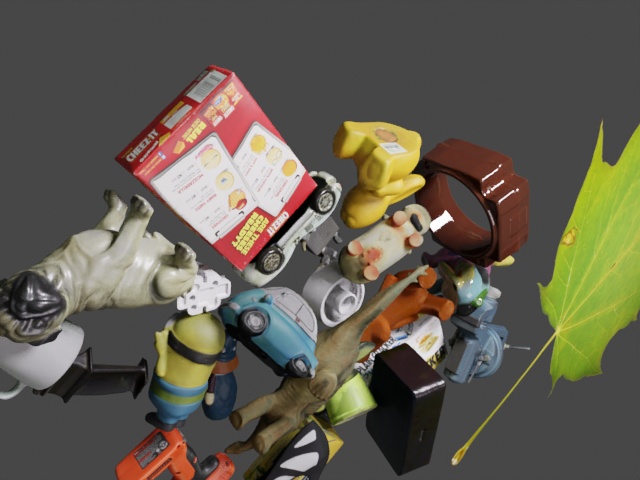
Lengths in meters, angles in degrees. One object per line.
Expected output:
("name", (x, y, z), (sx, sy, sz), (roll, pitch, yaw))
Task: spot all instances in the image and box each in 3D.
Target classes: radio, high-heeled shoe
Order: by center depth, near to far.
("high-heeled shoe", (-0.105, 0.393, 0.925), (0.086, 0.249, 0.145), (66, 18, -79))
("radio", (0.154, 0.314, 1.006), (0.073, 0.131, 0.229), (-13, 125, -25))

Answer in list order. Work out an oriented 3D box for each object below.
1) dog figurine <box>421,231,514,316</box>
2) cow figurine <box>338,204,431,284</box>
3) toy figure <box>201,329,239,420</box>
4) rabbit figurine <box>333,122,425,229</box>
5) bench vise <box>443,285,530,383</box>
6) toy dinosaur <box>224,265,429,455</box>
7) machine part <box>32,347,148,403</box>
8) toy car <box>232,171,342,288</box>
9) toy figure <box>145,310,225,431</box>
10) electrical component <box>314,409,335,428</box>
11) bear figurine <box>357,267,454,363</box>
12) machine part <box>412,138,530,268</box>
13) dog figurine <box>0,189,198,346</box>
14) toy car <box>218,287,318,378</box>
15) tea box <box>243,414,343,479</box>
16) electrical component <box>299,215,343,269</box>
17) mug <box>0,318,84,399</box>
("dog figurine", (0.324, 0.054, 1.096), (0.219, 0.192, 0.108), (-19, 119, -15))
("cow figurine", (0.113, 0.005, 0.905), (0.195, 0.127, 0.085), (-35, 88, -24))
("toy figure", (-0.154, 0.202, 0.826), (0.058, 0.064, 0.154), (4, 109, -7))
("rabbit figurine", (0.086, -0.098, 0.861), (0.162, 0.122, 0.173), (-21, 139, -44))
("bench vise", (0.357, 0.206, 1.179), (0.240, 0.129, 0.223), (15, 87, -46))
("toy dinosaur", (0.002, 0.209, 0.891), (0.471, 0.105, 0.198), (-46, 163, 17))
("machine part", (-0.287, 0.177, 0.699), (0.084, 0.039, 0.138), (-51, 142, 15))
("toy car", (-0.048, -0.021, 0.787), (0.202, 0.074, 0.056), (-48, 137, -10))
("toy figure", (-0.190, 0.183, 0.760), (0.082, 0.089, 0.180), (-60, 166, -80))
("electrical component", (0.010, 0.351, 1.080), (0.063, 0.021, 0.093), (-21, 125, -32))
("bear figurine", (0.133, 0.144, 1.007), (0.196, 0.132, 0.120), (-40, 112, -25))
("machine part", (0.261, -0.063, 0.949), (0.087, 0.202, 0.200), (-33, 131, -20))
("dog figurine", (-0.244, 0.059, 0.603), (0.190, 0.121, 0.172), (-52, 119, -23))
("toy car", (-0.059, 0.120, 0.764), (0.161, 0.109, 0.103), (41, 67, -5))
("tea box", (-0.050, 0.412, 1.010), (0.169, 0.068, 0.098), (-52, 131, 0))
("electrical component", (-0.002, -0.004, 0.859), (0.078, 0.045, 0.102), (-44, 134, -13))
("mug", (-0.344, 0.116, 0.600), (0.109, 0.081, 0.107), (-49, 124, -11))
